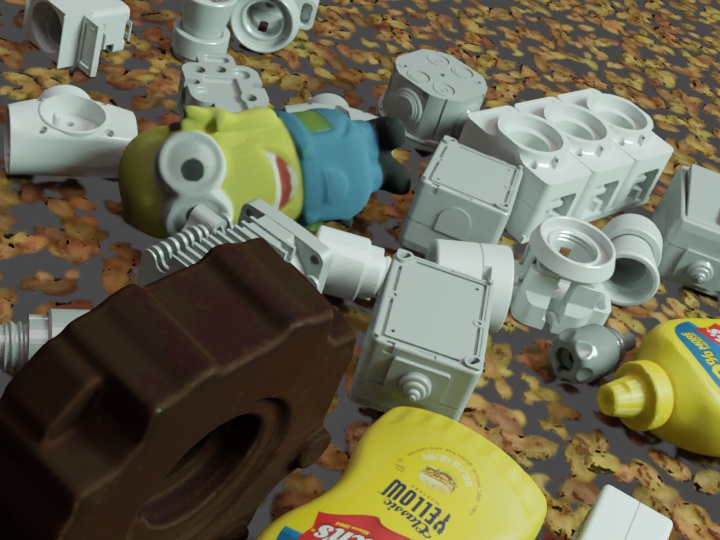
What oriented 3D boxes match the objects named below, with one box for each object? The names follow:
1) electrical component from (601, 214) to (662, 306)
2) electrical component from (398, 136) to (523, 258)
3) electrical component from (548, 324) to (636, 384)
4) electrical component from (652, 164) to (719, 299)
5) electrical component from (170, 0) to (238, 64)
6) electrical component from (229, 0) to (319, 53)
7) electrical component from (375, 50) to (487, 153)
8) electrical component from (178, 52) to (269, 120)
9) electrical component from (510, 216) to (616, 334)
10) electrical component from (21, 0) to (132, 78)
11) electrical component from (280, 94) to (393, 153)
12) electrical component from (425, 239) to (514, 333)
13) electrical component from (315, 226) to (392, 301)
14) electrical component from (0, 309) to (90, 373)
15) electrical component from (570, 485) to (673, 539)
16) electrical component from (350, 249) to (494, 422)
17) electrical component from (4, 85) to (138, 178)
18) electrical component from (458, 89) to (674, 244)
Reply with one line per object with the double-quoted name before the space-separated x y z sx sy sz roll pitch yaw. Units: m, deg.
"electrical component" 0.187 -0.008 0.748 0.045 0.045 0.055 22 37 3
"electrical component" 0.069 -0.044 0.734 0.062 0.061 0.096 23 30 4
"electrical component" 0.148 0.050 0.669 0.061 0.035 0.035 -10 47 -36
"electrical component" 0.252 -0.027 0.785 0.062 0.061 0.096 21 38 2
"electrical component" -0.121 -0.191 0.831 0.045 0.055 0.045 12 38 -10
"electrical component" -0.076 -0.212 0.875 0.078 0.058 0.057 15 35 -6
"electrical component" 0.056 -0.131 0.836 0.080 0.051 0.080 12 39 -10
"electrical component" -0.097 -0.102 0.732 0.058 0.057 0.078 0 42 -23
"electrical component" 0.131 0.002 0.701 0.078 0.057 0.058 16 38 -4
"electrical component" -0.208 -0.183 0.795 0.081 0.042 0.064 40 41 24
"electrical component" -0.022 -0.100 0.772 0.077 0.043 0.079 6 39 -16
"electrical component" 0.065 0.009 0.669 0.047 0.055 0.055 9 39 -7
"electrical component" 0.000 0.000 0.662 0.078 0.040 0.040 16 38 -4
"electrical component" -0.158 0.040 0.546 0.078 0.040 0.040 3 41 -20
"electrical component" 0.132 0.161 0.517 0.076 0.047 0.083 29 39 13
"electrical component" 0.033 0.046 0.603 0.062 0.061 0.096 19 38 -1
"electrical component" -0.188 -0.093 0.691 0.077 0.044 0.079 0 42 -23
"electrical component" 0.154 -0.086 0.814 0.150 0.061 0.089 -17 50 -37
